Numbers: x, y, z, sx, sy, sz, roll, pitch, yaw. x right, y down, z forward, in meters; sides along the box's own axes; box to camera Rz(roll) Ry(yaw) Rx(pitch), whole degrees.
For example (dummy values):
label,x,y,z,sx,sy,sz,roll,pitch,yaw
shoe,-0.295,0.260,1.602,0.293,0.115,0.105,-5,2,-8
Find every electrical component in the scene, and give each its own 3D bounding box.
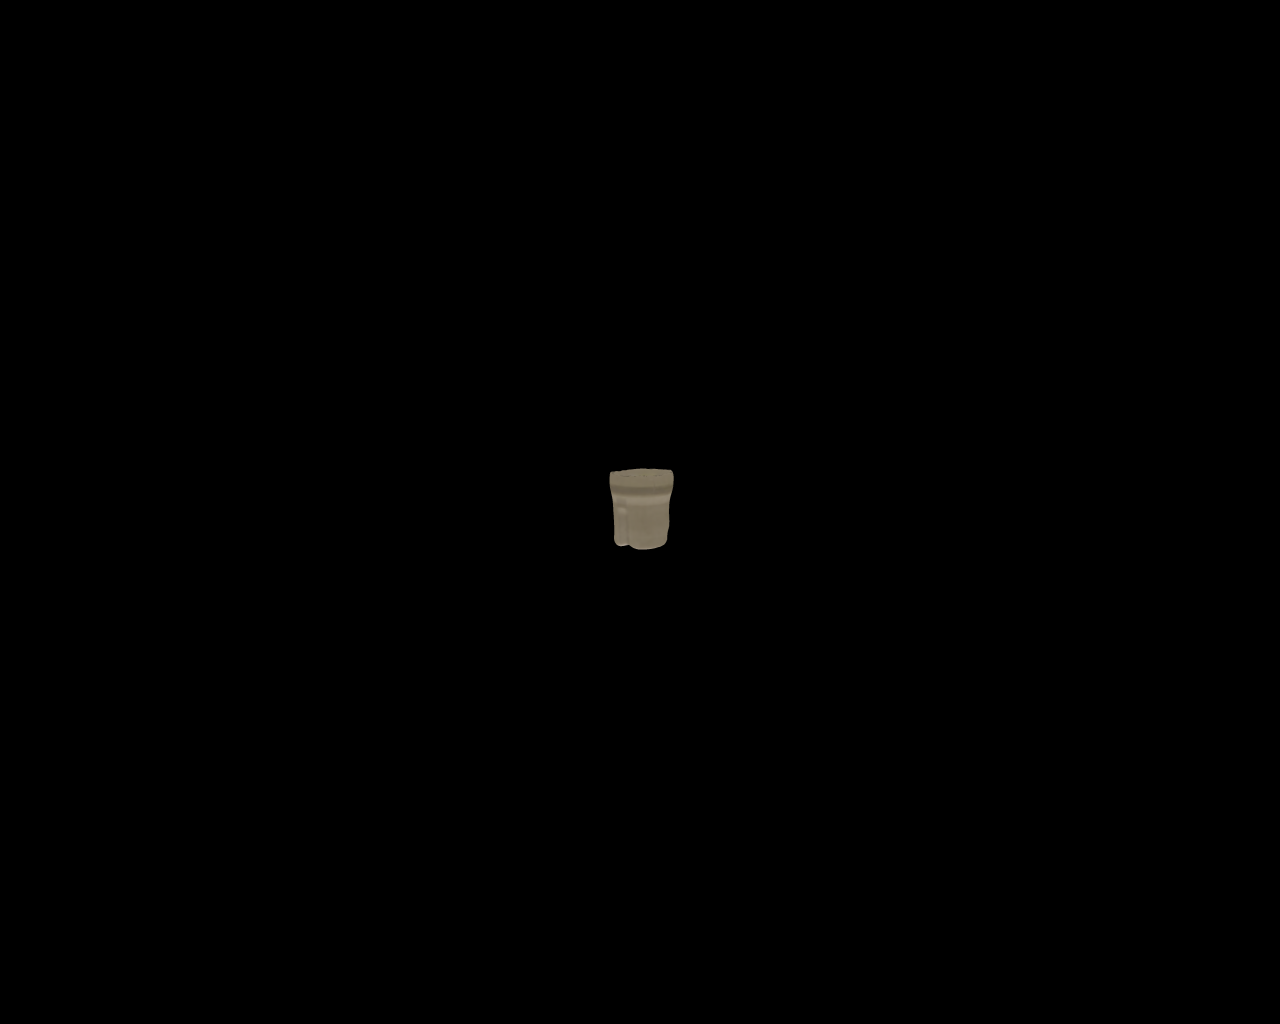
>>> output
label,x,y,z,sx,sy,sz,roll,pitch,yaw
electrical component,0.001,-0.003,0.650,0.040,0.046,0.040,0,9,0
